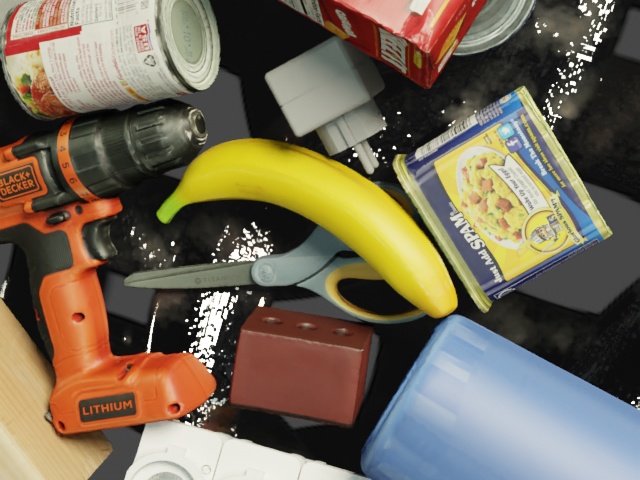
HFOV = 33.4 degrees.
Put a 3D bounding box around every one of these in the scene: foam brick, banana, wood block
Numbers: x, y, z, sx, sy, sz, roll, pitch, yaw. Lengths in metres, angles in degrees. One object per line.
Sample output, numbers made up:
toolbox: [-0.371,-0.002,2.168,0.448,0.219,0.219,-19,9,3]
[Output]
foam brick: [-0.010,0.076,0.653,0.078,0.053,0.051,8,105,8]
banana: [-0.005,-0.017,0.624,0.198,0.037,0.070,19,115,23]
wood block: [-0.240,0.091,0.683,0.090,0.090,0.206,-34,95,17]

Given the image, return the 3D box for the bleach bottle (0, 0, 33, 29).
bleach bottle: [-0.260,-0.225,0.618,0.251,0.068,0.103,51,142,5]

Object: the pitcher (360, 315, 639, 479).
pitcher: [0.144,0.155,0.605,0.243,0.145,0.149,31,78,7]

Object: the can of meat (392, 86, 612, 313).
can of meat: [0.103,-0.024,0.603,0.084,0.057,0.102,-31,97,15]

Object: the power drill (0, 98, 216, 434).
power drill: [-0.127,0.018,0.648,0.185,0.057,0.187,-13,98,28]

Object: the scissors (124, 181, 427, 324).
scissors: [-0.022,0.001,0.656,0.202,0.016,0.096,11,103,10]

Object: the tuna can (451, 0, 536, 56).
tuna can: [0.079,-0.145,0.589,0.086,0.033,0.086,3,104,11]

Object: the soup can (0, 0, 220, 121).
soup can: [-0.115,-0.107,0.591,0.102,0.068,0.068,-7,102,22]

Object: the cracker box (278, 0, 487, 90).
cracker box: [0.008,-0.204,0.538,0.214,0.072,0.164,32,89,9]
